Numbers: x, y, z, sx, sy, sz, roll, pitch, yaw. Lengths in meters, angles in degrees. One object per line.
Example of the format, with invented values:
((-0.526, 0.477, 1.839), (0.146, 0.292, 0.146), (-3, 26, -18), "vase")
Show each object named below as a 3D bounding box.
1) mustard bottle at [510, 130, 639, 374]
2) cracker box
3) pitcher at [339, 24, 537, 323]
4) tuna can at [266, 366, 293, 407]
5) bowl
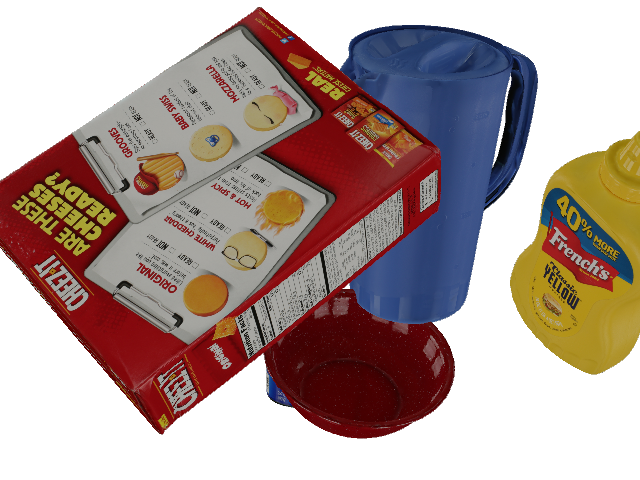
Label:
((0.180, 0.000, 0.680), (0.058, 0.096, 0.192), (-24, -31, -22), "mustard bottle")
((-0.062, -0.019, 0.617), (0.213, 0.164, 0.072), (-38, -30, -16), "cracker box")
((0.094, -0.056, 0.920), (0.149, 0.243, 0.144), (11, 31, 15), "pitcher")
((-0.017, 0.152, 1.163), (0.086, 0.034, 0.086), (2, 14, -1), "tuna can")
((0.030, 0.114, 0.906), (0.162, 0.055, 0.162), (5, 39, -4), "bowl")
